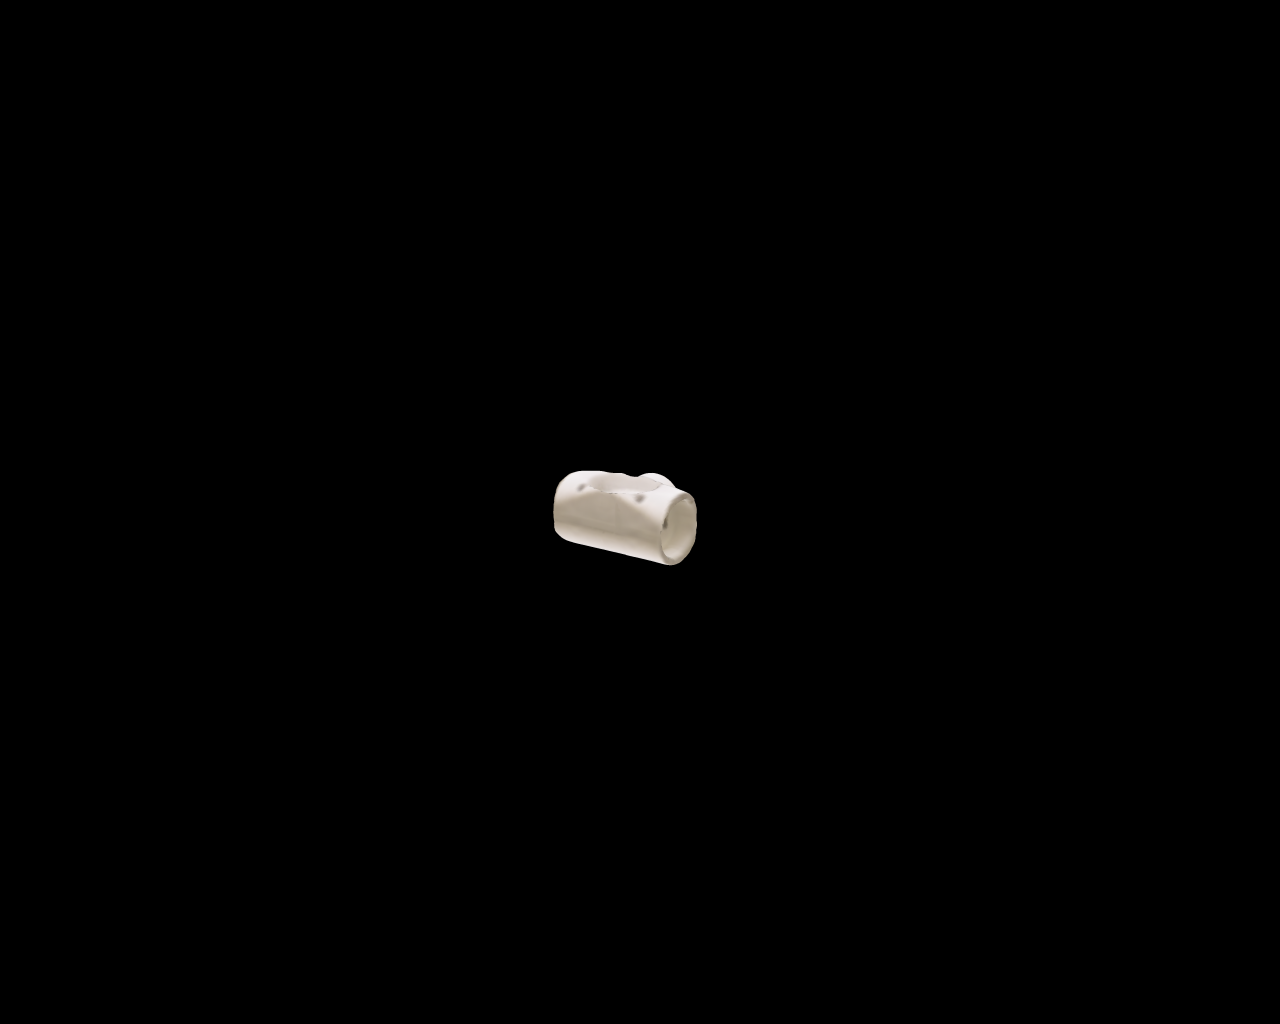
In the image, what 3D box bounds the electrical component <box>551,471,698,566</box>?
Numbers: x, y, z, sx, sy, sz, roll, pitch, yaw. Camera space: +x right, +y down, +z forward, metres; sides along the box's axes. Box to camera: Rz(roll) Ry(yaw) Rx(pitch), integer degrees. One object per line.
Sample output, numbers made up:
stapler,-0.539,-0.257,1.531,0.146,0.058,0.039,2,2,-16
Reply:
electrical component,0.001,-0.003,0.650,0.077,0.044,0.079,12,23,31
